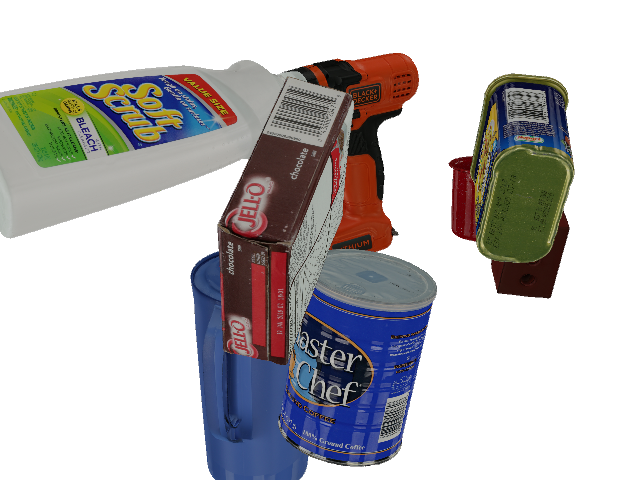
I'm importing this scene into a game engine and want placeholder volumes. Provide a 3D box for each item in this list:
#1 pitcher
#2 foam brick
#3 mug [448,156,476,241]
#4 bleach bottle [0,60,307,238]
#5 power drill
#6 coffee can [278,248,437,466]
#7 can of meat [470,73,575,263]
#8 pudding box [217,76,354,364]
[{"bbox_3d":[-0.068,0.140,1.087,0.149,0.243,0.145,-10,27,-24],"label":"pitcher"},{"bbox_3d":[0.192,0.006,0.985,0.053,0.078,0.051,6,30,-2],"label":"foam brick"},{"bbox_3d":[0.199,-0.048,1.201,0.117,0.081,0.093,-9,19,-31],"label":"mug"},{"bbox_3d":[-0.123,-0.085,0.764,0.250,0.103,0.068,-21,-25,-28],"label":"bleach bottle"},{"bbox_3d":[0.004,-0.069,0.958,0.184,0.188,0.057,-15,33,-26],"label":"power drill"},{"bbox_3d":[0.028,0.090,0.840,0.102,0.140,0.103,9,20,-4],"label":"coffee can"},{"bbox_3d":[0.136,-0.047,0.723,0.057,0.102,0.084,6,42,2],"label":"can of meat"},{"bbox_3d":[-0.016,-0.010,0.524,0.039,0.113,0.090,15,-42,9],"label":"pudding box"}]
